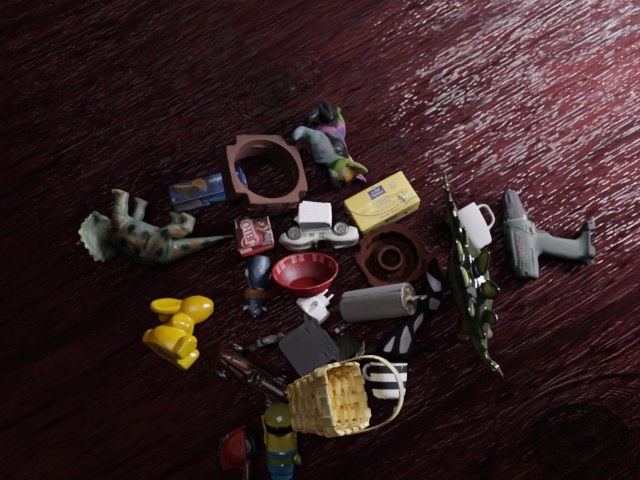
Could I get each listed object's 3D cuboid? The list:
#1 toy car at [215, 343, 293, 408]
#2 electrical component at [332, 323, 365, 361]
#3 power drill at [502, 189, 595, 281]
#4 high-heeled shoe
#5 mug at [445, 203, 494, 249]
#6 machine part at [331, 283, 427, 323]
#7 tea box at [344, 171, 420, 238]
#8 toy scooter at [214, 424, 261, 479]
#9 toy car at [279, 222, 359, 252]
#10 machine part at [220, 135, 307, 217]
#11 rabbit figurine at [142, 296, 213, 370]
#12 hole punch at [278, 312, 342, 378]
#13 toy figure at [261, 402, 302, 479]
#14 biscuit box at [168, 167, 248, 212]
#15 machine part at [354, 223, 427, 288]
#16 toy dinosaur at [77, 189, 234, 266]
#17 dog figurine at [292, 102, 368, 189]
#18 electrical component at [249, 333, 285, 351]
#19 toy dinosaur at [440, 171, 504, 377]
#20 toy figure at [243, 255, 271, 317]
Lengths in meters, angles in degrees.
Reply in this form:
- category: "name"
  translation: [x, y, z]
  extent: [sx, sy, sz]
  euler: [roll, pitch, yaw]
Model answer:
- category: "toy car"
  translation: [-0.160, 0.321, 1.274]
  extent: [0.202, 0.053, 0.089]
  euler: [29, 80, 12]
- category: "electrical component"
  translation: [0.062, 0.248, 1.280]
  extent: [0.078, 0.045, 0.102]
  euler: [-30, 72, -6]
- category: "power drill"
  translation: [0.552, -0.015, 1.306]
  extent: [0.207, 0.086, 0.232]
  euler: [4, 74, 2]
- category: "high-heeled shoe"
  translation: [0.210, 0.163, 1.270]
  extent: [0.145, 0.086, 0.248]
  euler: [4, 82, 1]
- category: "mug"
  translation: [0.383, -0.032, 1.332]
  extent: [0.109, 0.081, 0.107]
  euler: [-27, 84, -12]
- category: "machine part"
  translation: [0.134, 0.147, 1.252]
  extent: [0.243, 0.079, 0.079]
  euler: [-14, 68, 33]
- category: "tea box"
  translation: [0.157, -0.089, 1.369]
  extent: [0.170, 0.068, 0.098]
  euler: [-30, 73, -4]
- category: "toy scooter"
  translation: [-0.198, 0.513, 1.203]
  extent: [0.135, 0.075, 0.184]
  euler: [-8, 77, 3]
- category: "toy car"
  translation: [-0.003, -0.004, 1.352]
  extent: [0.202, 0.073, 0.056]
  euler: [-6, 71, 3]
- category: "machine part"
  translation: [-0.146, -0.163, 1.372]
  extent: [0.201, 0.087, 0.201]
  euler: [-5, 70, -26]
- category: "rabbit figurine"
  translation: [-0.336, 0.206, 1.309]
  extent: [0.163, 0.121, 0.173]
  euler: [24, 62, 21]
- category: "hole punch"
  translation: [-0.026, 0.260, 1.265]
  extent: [0.116, 0.092, 0.142]
  euler: [-34, 70, -14]
- category: "toy figure"
  translation: [-0.083, 0.453, 1.197]
  extent: [0.082, 0.089, 0.180]
  euler: [1, 83, -19]
- category: "biscuit box"
  translation: [-0.295, -0.132, 1.426]
  extent: [0.203, 0.059, 0.063]
  euler: [-14, 71, 0]
- category: "machine part"
  translation: [0.174, 0.049, 1.330]
  extent: [0.179, 0.056, 0.179]
  euler: [-1, 71, 4]
- category: "toy dinosaur"
  translation: [-0.443, -0.003, 1.373]
  extent: [0.405, 0.131, 0.192]
  euler: [20, 87, 6]
- category: "dog figurine"
  translation: [0.047, -0.239, 1.411]
  extent: [0.219, 0.108, 0.191]
  euler: [35, 76, 10]
- category: "electrical component"
  translation: [-0.128, 0.245, 1.287]
  extent: [0.094, 0.063, 0.021]
  euler: [-18, 72, 0]
- category: "toy dinosaur"
  translation: [0.339, 0.080, 1.232]
  extent: [0.105, 0.198, 0.471]
  euler: [-14, 73, -3]
- category: "toy figure"
  translation: [-0.156, 0.115, 1.337]
  extent: [0.064, 0.057, 0.154]
  euler: [3, 77, 13]
